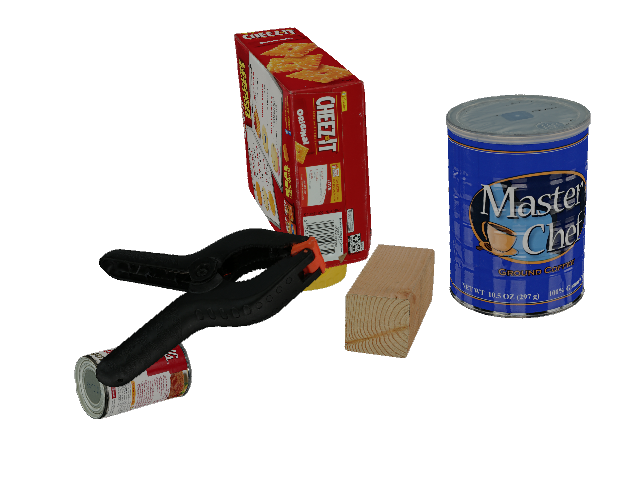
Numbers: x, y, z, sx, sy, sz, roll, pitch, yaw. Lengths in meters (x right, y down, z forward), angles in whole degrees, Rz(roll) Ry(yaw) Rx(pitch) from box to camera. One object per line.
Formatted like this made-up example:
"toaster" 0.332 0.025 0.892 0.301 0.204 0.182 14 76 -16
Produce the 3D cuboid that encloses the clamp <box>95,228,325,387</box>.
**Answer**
"clamp" -0.082 0.041 0.738 0.172 0.120 0.039 -12 -39 14

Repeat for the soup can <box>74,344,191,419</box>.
"soup can" -0.195 0.141 1.108 0.102 0.068 0.069 -11 7 -39

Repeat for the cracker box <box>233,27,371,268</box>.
"cracker box" -0.018 -0.091 0.972 0.072 0.164 0.214 -9 25 -13

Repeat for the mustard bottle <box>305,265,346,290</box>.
"mustard bottle" -0.010 -0.033 1.311 0.096 0.192 0.058 -8 30 -21

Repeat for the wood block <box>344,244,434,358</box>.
"wood block" 0.104 0.084 1.555 0.091 0.090 0.205 6 21 14

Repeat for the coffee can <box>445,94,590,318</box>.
"coffee can" 0.146 -0.027 0.794 0.103 0.140 0.103 -4 23 1
